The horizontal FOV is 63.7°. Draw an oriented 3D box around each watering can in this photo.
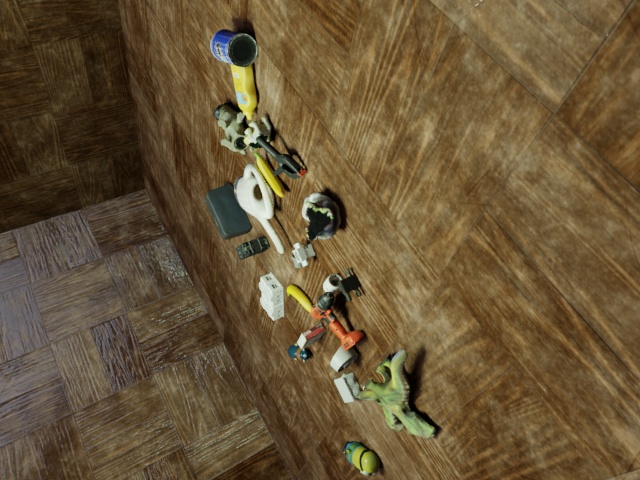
[{"bbox_3d":[-0.226,-0.121,1.928,0.225,0.105,0.343,16,125,61],"label":"watering can"}]

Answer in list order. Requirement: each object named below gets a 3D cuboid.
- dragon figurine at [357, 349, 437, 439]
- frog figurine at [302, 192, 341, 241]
[{"bbox_3d":[0.246,0.463,1.487,0.244,0.124,0.402,43,151,11],"label":"dragon figurine"},{"bbox_3d":[0.005,-0.078,1.542,0.161,0.122,0.136,-70,-45,-74],"label":"frog figurine"}]
